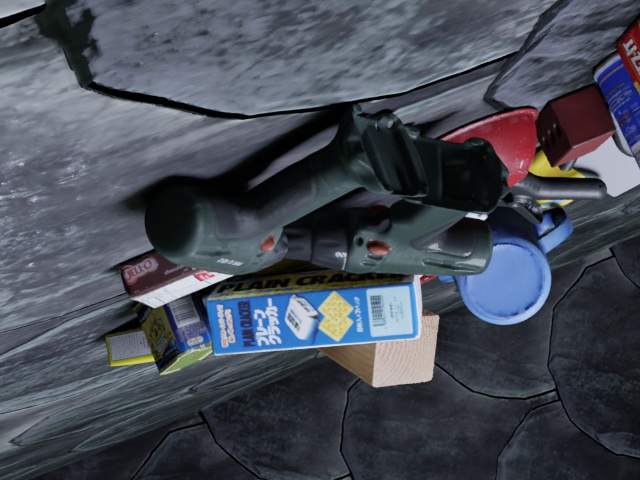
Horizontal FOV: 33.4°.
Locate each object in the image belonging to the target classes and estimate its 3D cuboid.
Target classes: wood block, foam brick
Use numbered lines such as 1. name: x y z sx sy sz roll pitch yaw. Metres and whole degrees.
1. wood block: 0.056 0.112 1.396 0.090 0.090 0.206 -2 -166 -29
2. foam brick: 0.256 -0.114 1.079 0.051 0.053 0.078 -21 169 -7

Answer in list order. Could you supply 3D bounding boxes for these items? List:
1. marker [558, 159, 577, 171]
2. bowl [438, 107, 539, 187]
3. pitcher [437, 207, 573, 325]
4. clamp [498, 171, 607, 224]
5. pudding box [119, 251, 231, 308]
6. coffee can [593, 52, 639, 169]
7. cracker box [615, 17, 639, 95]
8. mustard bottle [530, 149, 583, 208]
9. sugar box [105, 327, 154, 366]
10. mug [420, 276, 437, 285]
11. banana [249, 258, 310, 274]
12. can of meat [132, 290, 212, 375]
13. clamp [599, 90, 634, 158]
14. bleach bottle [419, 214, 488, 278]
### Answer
1. marker: 0.283 -0.114 1.134 0.020 0.020 0.121 -17 152 -27
2. bowl: 0.156 -0.072 1.075 0.162 0.055 0.162 -22 170 -5
3. pitcher: 0.232 0.022 1.340 0.145 0.149 0.242 18 -169 2
4. clamp: 0.232 -0.058 1.192 0.171 0.039 0.120 12 153 -37
5. pudding box: -0.127 0.026 1.026 0.113 0.039 0.090 -21 170 1
6. coffee can: 0.328 -0.114 0.982 0.102 0.140 0.103 -22 170 -4
7. cracker box: 0.353 -0.191 0.837 0.164 0.072 0.214 -20 170 -9
8. mustard bottle: 0.300 -0.079 1.335 0.096 0.058 0.191 -30 169 5
9. sugar box: -0.163 0.118 1.294 0.177 0.048 0.093 -10 177 31
10. mug: 0.093 0.024 1.356 0.093 0.081 0.117 -14 166 -41
11. banana: -0.011 0.005 1.160 0.197 0.037 0.070 -14 172 -24
12. can of meat: -0.159 0.095 1.182 0.057 0.084 0.102 -16 168 -30
13. clamp: 0.374 -0.120 1.096 0.209 0.036 0.165 27 118 -32
14. bleach bottle: 0.084 0.022 1.269 0.251 0.102 0.068 -27 177 19
